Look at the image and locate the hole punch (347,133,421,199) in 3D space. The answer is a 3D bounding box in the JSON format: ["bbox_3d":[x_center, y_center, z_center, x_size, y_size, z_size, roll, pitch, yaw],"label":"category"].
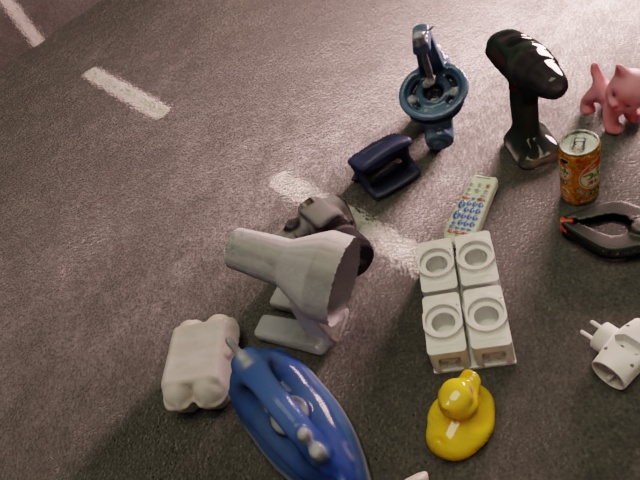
[{"bbox_3d":[0.104,-0.142,0.999,0.108,0.091,0.100,-31,45,-4],"label":"hole punch"}]

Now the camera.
[{"bbox_3d":[0.008,0.003,0.906,0.143,0.101,0.136,-37,46,-10],"label":"camera"}]

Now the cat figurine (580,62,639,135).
[{"bbox_3d":[0.467,-0.236,0.896,0.067,0.118,0.127,-28,45,-1],"label":"cat figurine"}]

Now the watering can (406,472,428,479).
[{"bbox_3d":[0.121,0.301,0.522,0.101,0.195,0.172,-44,47,-16],"label":"watering can"}]

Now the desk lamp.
[{"bbox_3d":[-0.030,0.067,0.786,0.202,0.214,0.118,6,54,29],"label":"desk lamp"}]

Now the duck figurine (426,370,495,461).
[{"bbox_3d":[0.160,0.200,0.671,0.077,0.086,0.105,22,63,37],"label":"duck figurine"}]

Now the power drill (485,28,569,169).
[{"bbox_3d":[0.323,-0.217,0.881,0.075,0.209,0.229,-21,45,7],"label":"power drill"}]

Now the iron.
[{"bbox_3d":[-0.032,0.220,0.702,0.119,0.142,0.257,-40,46,-13],"label":"iron"}]

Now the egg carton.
[{"bbox_3d":[-0.173,0.183,0.852,0.107,0.070,0.150,-12,47,15],"label":"egg carton"}]

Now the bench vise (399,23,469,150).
[{"bbox_3d":[0.185,-0.296,1.007,0.121,0.220,0.207,-20,45,8],"label":"bench vise"}]
